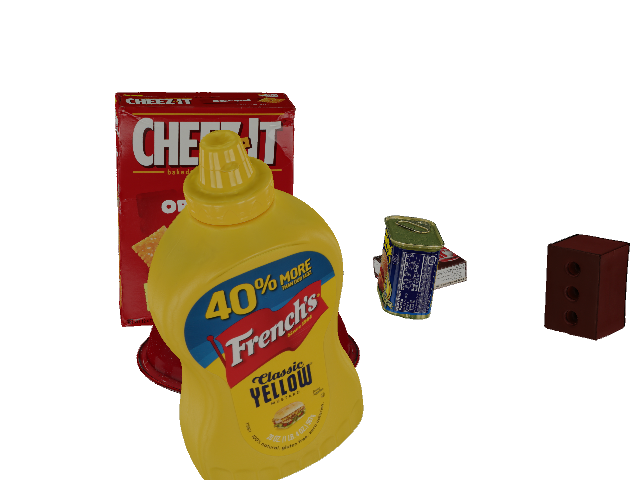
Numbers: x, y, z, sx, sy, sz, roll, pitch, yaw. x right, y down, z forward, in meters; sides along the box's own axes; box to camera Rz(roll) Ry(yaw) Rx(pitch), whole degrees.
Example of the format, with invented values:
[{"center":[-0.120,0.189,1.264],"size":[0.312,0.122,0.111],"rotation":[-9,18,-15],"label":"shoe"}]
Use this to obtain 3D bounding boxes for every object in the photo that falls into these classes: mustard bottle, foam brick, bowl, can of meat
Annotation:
[{"center":[-0.033,0.032,0.523],"size":[0.096,0.191,0.058],"rotation":[-21,37,-17],"label":"mustard bottle"},{"center":[0.228,0.039,0.914],"size":[0.053,0.078,0.051],"rotation":[12,21,41],"label":"foam brick"},{"center":[-0.051,0.057,0.765],"size":[0.162,0.055,0.162],"rotation":[1,17,0],"label":"bowl"},{"center":[0.094,0.028,1.147],"size":[0.057,0.084,0.102],"rotation":[6,18,-4],"label":"can of meat"}]

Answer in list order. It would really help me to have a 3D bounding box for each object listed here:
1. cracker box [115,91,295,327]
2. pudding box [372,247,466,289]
[{"center":[-0.110,-0.029,1.012],"size":[0.164,0.214,0.072],"rotation":[-2,20,-13],"label":"cracker box"},{"center":[0.148,0.042,1.587],"size":[0.113,0.039,0.090],"rotation":[-16,25,-20],"label":"pudding box"}]
